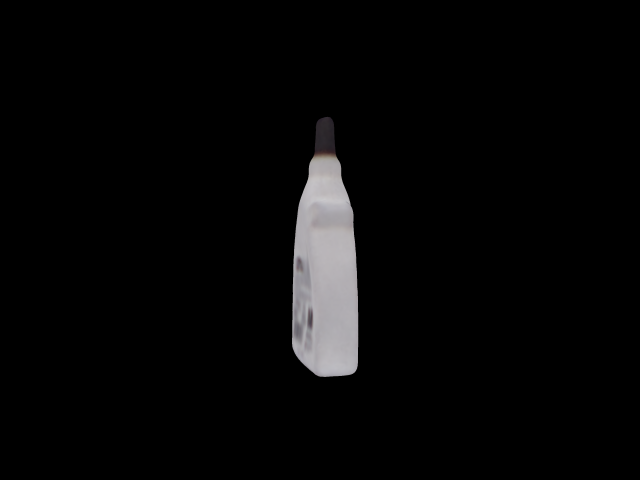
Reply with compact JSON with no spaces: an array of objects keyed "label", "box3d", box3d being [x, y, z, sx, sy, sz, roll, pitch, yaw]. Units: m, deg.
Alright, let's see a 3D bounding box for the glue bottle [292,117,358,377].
[{"label":"glue bottle","box3d":[0.004,0.001,0.400,0.037,0.173,0.078,-1,4,-15]}]
